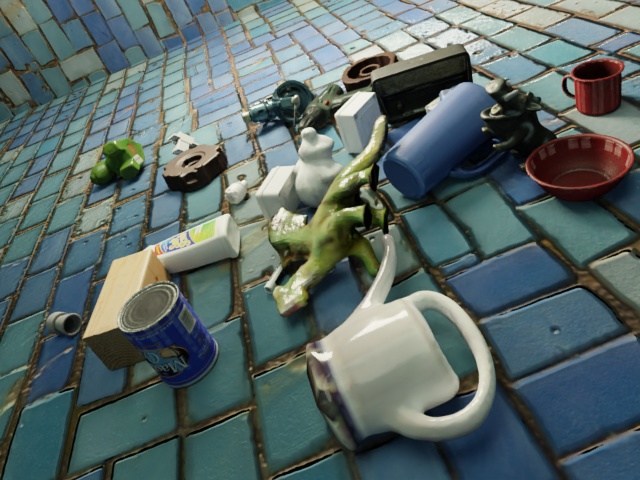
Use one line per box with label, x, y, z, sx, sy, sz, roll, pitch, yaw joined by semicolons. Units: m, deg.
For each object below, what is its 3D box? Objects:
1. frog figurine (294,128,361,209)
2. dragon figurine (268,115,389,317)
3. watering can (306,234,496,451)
frog figurine;-0.004;-0.146;1.057;0.124;0.156;0.139;-38;37;-17
dragon figurine;0.003;-0.047;0.929;0.242;0.120;0.420;-8;52;27
watering can;0.082;0.130;0.694;0.224;0.102;0.355;-25;36;-2
